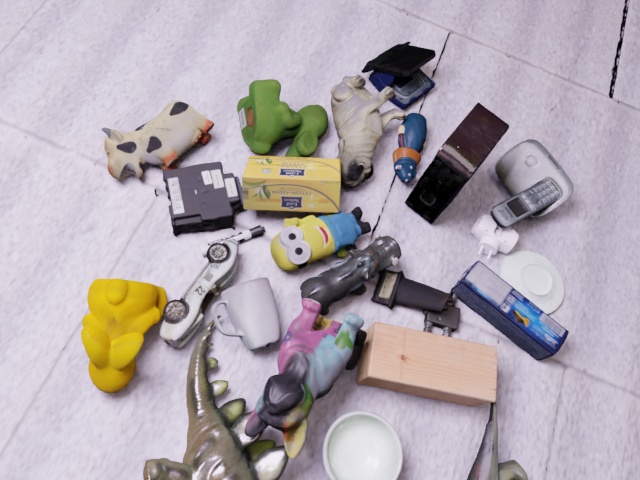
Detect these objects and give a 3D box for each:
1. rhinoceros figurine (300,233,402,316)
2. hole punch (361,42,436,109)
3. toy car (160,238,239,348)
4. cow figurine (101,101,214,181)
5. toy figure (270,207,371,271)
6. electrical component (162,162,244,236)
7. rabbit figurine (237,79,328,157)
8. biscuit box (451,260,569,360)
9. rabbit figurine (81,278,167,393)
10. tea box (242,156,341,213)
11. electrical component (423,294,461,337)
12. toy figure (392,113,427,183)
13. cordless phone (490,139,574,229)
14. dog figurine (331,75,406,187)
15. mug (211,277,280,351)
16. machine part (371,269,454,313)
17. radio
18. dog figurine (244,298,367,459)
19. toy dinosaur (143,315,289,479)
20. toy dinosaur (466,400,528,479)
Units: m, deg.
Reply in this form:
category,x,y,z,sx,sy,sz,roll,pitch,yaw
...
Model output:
category,x,y,z,sx,sy,sz,roll,pitch,yaw
rhinoceros figurine,0.051,0.055,0.917,0.190,0.112,0.073,-30,73,-12
hole punch,0.174,-0.349,1.135,0.142,0.092,0.116,-39,49,-19
toy car,-0.191,0.083,0.882,0.056,0.073,0.202,30,66,7
cow figurine,-0.302,-0.179,0.971,0.127,0.085,0.195,42,69,3
toy figure,0.000,0.000,0.949,0.180,0.089,0.082,-22,58,-27
electrical component,-0.205,-0.075,0.957,0.134,0.058,0.115,-9,71,-14
rabbit figurine,-0.053,-0.219,1.017,0.170,0.121,0.159,-5,71,-28
biscuit box,0.337,0.127,0.960,0.203,0.062,0.059,40,65,8
rabbit figurine,-0.299,0.146,0.809,0.122,0.162,0.173,12,83,-18
tea box,-0.048,-0.100,0.956,0.170,0.068,0.098,2,30,-2
electrical component,0.216,0.134,0.958,0.063,0.021,0.094,18,66,-1
toy figure,0.178,-0.178,1.068,0.064,0.057,0.154,15,70,3
cordless phone,0.381,-0.101,1.045,0.184,0.088,0.146,-25,73,-23
dog figurine,0.052,-0.209,1.047,0.173,0.121,0.190,29,82,42
mug,-0.115,0.125,0.870,0.109,0.081,0.107,-14,76,-39
machine part,0.164,0.094,0.947,0.139,0.039,0.084,11,56,16
radio,0.237,-0.127,0.964,0.073,0.229,0.131,39,71,9
dog figurine,-0.021,0.207,0.803,0.109,0.191,0.219,22,69,17
toy dinosaur,-0.145,0.337,0.771,0.198,0.105,0.471,-12,67,-22
toy dinosaur,0.264,0.457,0.783,0.192,0.131,0.405,-14,64,-16
